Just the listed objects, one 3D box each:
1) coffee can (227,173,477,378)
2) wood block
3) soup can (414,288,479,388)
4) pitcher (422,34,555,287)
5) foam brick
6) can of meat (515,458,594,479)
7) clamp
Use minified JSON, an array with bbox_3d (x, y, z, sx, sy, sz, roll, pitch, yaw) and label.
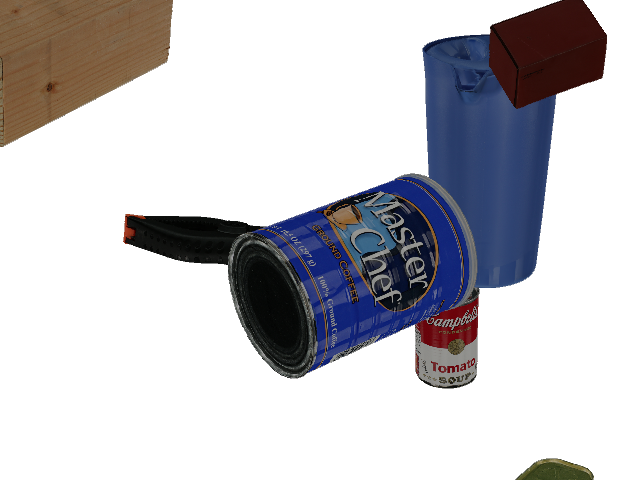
[{"bbox_3d":[0.022,0.022,0.735,0.140,0.103,0.103,-21,11,-30],"label":"coffee can"},{"bbox_3d":[-0.231,-0.175,0.935,0.090,0.091,0.205,30,42,21],"label":"wood block"},{"bbox_3d":[0.134,0.097,1.136,0.068,0.102,0.068,-2,24,1],"label":"soup can"},{"bbox_3d":[0.173,-0.084,1.083,0.149,0.243,0.145,-10,25,-19],"label":"pitcher"},{"bbox_3d":[0.181,-0.150,0.850,0.078,0.051,0.053,-20,-32,-5],"label":"foam brick"},{"bbox_3d":[0.193,0.251,0.920,0.058,0.084,0.101,11,26,41],"label":"can of meat"},{"bbox_3d":[-0.074,0.005,0.953,0.210,0.036,0.164,6,12,-2],"label":"clamp"}]
